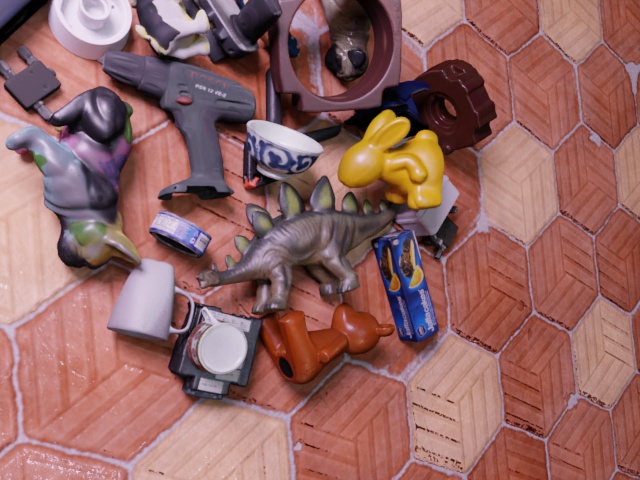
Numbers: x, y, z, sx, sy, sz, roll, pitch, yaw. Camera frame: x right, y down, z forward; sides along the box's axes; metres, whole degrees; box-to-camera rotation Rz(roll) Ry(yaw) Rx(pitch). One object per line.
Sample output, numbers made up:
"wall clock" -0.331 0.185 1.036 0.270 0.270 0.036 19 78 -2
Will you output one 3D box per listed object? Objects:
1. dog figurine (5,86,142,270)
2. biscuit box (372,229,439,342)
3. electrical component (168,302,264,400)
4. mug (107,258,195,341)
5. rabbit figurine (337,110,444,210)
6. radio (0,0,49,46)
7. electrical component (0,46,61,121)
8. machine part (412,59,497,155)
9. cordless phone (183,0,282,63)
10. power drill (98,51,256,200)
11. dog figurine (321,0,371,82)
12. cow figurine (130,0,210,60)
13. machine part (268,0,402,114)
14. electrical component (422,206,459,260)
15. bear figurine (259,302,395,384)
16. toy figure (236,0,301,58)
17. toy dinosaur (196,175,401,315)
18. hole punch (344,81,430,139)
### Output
"dog figurine" -0.293 -0.069 0.718 0.191 0.109 0.219 -40 110 -20
"biscuit box" 0.160 0.086 0.998 0.059 0.063 0.202 -20 96 -29
"electrical component" -0.159 0.168 0.808 0.115 0.058 0.134 22 76 -25
"mug" -0.231 0.084 0.755 0.110 0.081 0.107 11 73 -7
"rabbit figurine" 0.115 -0.127 0.889 0.173 0.122 0.162 -1 115 -16
"radio" -0.450 -0.299 0.663 0.131 0.073 0.229 41 69 -23
"electrical component" -0.384 -0.209 0.722 0.063 0.021 0.094 -47 109 -25
"machine part" 0.243 -0.247 1.011 0.056 0.179 0.179 -35 104 -26
"cordless phone" -0.129 -0.352 0.789 0.089 0.184 0.146 -38 106 -22
"power drill" -0.206 -0.162 0.798 0.232 0.086 0.207 0 79 -33
"dog figurine" 0.065 -0.386 0.918 0.121 0.172 0.190 -16 88 -19
"cow figurine" -0.234 -0.334 0.779 0.098 0.068 0.167 -26 72 -24
"machine part" 0.022 -0.308 0.848 0.201 0.087 0.201 -8 111 -15
"electrical component" 0.240 -0.022 1.063 0.078 0.045 0.102 44 67 -19
"bear figurine" 0.015 0.147 0.878 0.196 0.120 0.131 -25 96 -31
"toy figure" -0.088 -0.366 0.888 0.064 0.058 0.154 -42 110 -24
"toy dinosaur" -0.002 -0.003 0.888 0.471 0.105 0.198 -14 89 -41
"hole punch" 0.128 -0.243 0.967 0.115 0.142 0.092 15 79 -41
